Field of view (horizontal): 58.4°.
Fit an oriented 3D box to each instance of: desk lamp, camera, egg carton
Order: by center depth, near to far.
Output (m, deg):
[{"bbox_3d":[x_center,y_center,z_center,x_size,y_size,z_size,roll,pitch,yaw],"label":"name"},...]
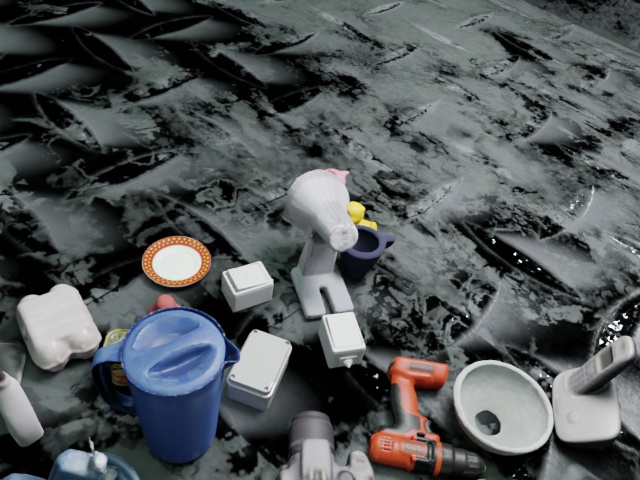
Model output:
[{"bbox_3d":[0.005,0.324,0.846,0.143,0.101,0.136,4,45,-8],"label":"camera"},{"bbox_3d":[-0.436,0.144,0.951,0.107,0.069,0.150,-23,55,-30],"label":"egg carton"},{"bbox_3d":[0.010,0.004,1.080,0.118,0.213,0.203,-7,48,-18],"label":"desk lamp"}]

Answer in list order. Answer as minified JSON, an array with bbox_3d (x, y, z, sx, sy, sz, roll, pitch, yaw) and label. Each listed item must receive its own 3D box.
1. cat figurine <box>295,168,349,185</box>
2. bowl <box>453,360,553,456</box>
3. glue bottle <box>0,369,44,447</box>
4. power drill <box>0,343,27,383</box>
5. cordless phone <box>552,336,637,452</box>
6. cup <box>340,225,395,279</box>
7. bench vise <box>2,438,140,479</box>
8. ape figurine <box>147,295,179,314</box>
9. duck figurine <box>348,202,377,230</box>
[{"bbox_3d":[0.002,-0.118,1.265,0.128,0.118,0.067,0,46,-12],"label":"cat figurine"},{"bbox_3d":[0.295,0.291,0.958,0.167,0.075,0.167,6,45,-6],"label":"bowl"},{"bbox_3d":[-0.435,0.222,0.802,0.078,0.173,0.037,38,50,24],"label":"glue bottle"},{"bbox_3d":[-0.500,0.138,0.845,0.076,0.208,0.229,-1,46,-12],"label":"power drill"},{"bbox_3d":[0.466,0.253,0.952,0.094,0.185,0.147,14,45,2],"label":"cordless phone"},{"bbox_3d":[0.090,0.029,1.156,0.118,0.095,0.091,-9,49,-20],"label":"cup"},{"bbox_3d":[-0.317,0.319,0.699,0.208,0.220,0.121,-5,47,-16],"label":"bench vise"},{"bbox_3d":[-0.266,0.131,0.984,0.078,0.092,0.076,-17,52,-26],"label":"ape figurine"},{"bbox_3d":[0.074,-0.043,1.229,0.104,0.086,0.077,10,45,-2],"label":"duck figurine"}]
